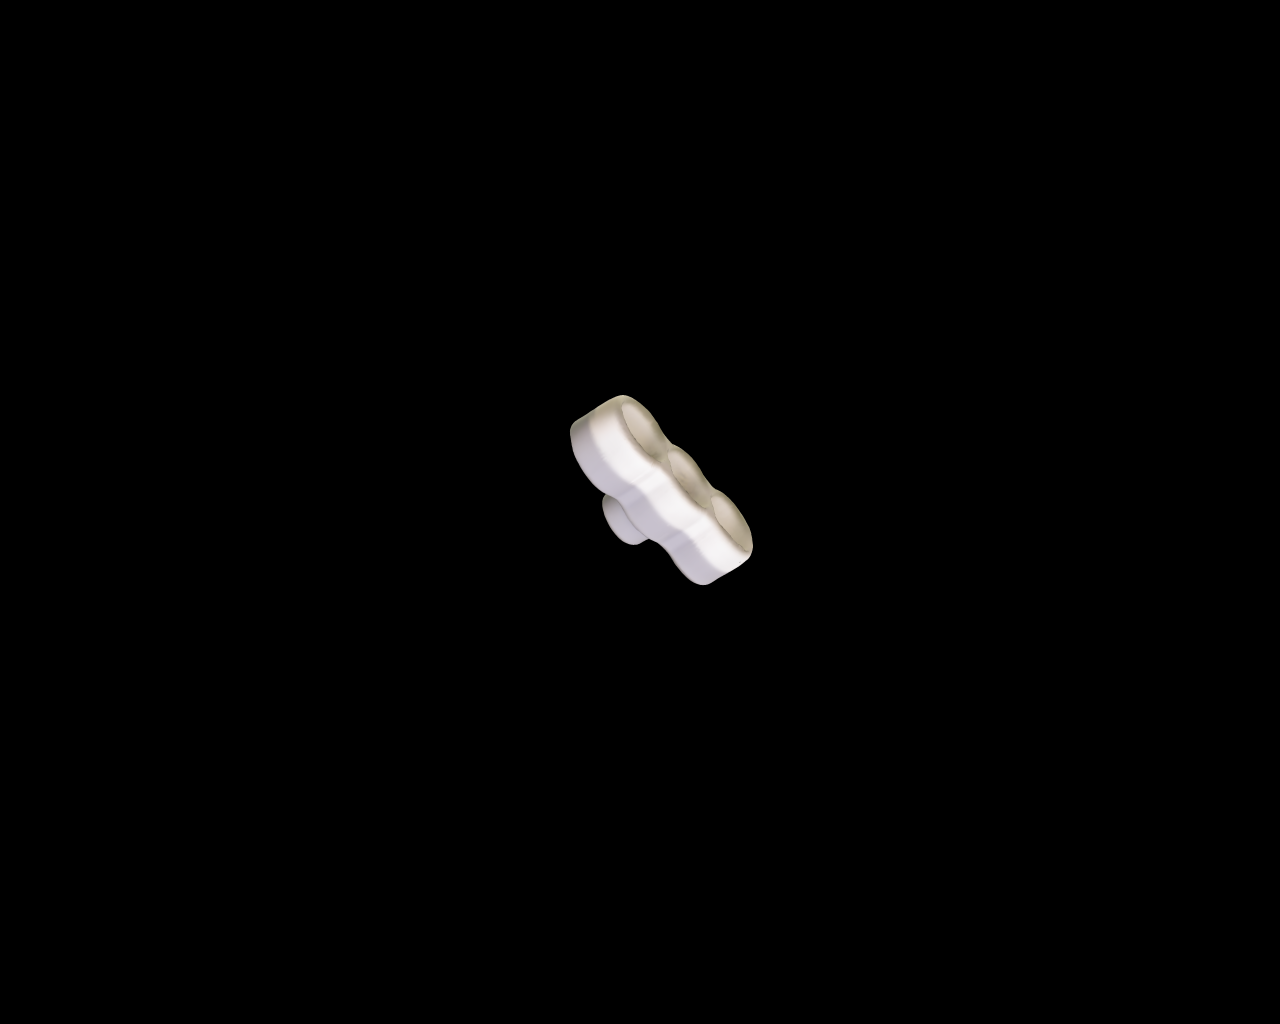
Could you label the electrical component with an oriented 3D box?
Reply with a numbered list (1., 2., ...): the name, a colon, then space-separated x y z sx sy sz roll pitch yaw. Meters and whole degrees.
1. electrical component: 0.001 -0.003 0.650 0.073 0.138 0.052 -32 32 22
